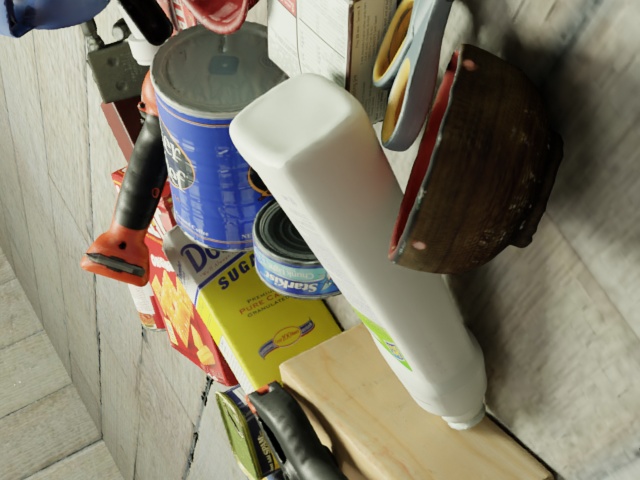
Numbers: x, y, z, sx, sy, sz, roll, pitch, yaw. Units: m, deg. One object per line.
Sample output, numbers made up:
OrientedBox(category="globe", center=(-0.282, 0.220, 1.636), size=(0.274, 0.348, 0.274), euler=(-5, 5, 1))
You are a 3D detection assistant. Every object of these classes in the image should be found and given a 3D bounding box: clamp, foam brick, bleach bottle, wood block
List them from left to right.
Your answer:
OrientedBox(category="clamp", center=(-0.173, -0.236, 0.766), size=(0.210, 0.036, 0.165), euler=(51, 172, -9))
OrientedBox(category="foam brick", center=(-0.178, -0.116, 1.071), size=(0.078, 0.053, 0.051), euler=(65, 159, 0))
OrientedBox(category="clamp", center=(-0.004, 0.162, 0.747), size=(0.171, 0.039, 0.120), euler=(54, 154, 27))
OrientedBox(category="bleach bottle", center=(0.040, 0.022, 0.660), size=(0.250, 0.068, 0.103), euler=(59, 173, -31))
OrientedBox(category="wood block", center=(0.065, 0.156, 0.760), size=(0.206, 0.090, 0.091), euler=(40, 148, 48))

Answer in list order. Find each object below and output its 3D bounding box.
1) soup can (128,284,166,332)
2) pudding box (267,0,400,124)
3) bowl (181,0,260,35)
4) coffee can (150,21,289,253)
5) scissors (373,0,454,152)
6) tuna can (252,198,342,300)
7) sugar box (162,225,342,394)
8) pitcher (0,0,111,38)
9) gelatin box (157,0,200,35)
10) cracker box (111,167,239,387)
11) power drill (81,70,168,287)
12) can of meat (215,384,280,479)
OrientedBox(category="soup can", center=(-0.194, 0.049, 1.275), size=(0.069, 0.068, 0.102), euler=(35, 144, 52))
OrientedBox(category="pudding box", center=(0.006, -0.131, 0.645), size=(0.090, 0.039, 0.113), euler=(49, 157, 29))
OrientedBox(category="bowl", center=(-0.065, -0.218, 0.686), size=(0.162, 0.055, 0.162), euler=(50, 155, 33))
OrientedBox(category="coffee can", center=(-0.065, -0.074, 0.784), size=(0.103, 0.102, 0.140), euler=(49, 154, 35))
OrientedBox(category="scissors", center=(0.061, -0.111, 0.516), size=(0.202, 0.016, 0.096), euler=(130, 147, -68))
OrientedBox(category="tuna can", center=(-0.005, 0.001, 0.753), size=(0.086, 0.086, 0.034), euler=(45, 150, 41))
OrientedBox(category="sugar box", center=(-0.055, 0.051, 0.917), size=(0.176, 0.093, 0.048), euler=(58, 157, 16))
OrientedBox(category="pitcher", center=(-0.243, -0.299, 0.903), size=(0.149, 0.144, 0.243), euler=(55, 154, 25))
OrientedBox(category="gelatin box", center=(-0.104, -0.185, 0.850), size=(0.073, 0.030, 0.089), euler=(41, 149, 45))
OrientedBox(category="cracker box", center=(-0.131, 0.029, 1.099), size=(0.164, 0.072, 0.213), euler=(22, 133, 59))
OrientedBox(category="power drill", center=(-0.147, -0.058, 0.909), size=(0.184, 0.057, 0.187), euler=(-165, 91, -83))
OrientedBox(category="can of meat", center=(-0.047, 0.177, 1.052), size=(0.058, 0.083, 0.102), euler=(34, 144, 53))
